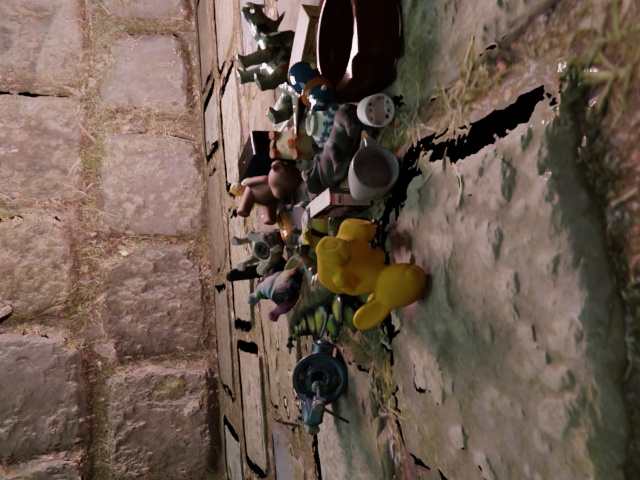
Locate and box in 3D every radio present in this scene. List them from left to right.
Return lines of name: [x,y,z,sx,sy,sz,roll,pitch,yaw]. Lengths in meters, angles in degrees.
radio: [-0.146,-0.222,1.494,0.229,0.131,0.073,141,125,-66]

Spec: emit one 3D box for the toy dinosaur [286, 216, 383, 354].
toy dinosaur: [0.014,0.098,1.095,0.471,0.105,0.198,-51,47,53]

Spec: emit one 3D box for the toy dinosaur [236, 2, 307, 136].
toy dinosaur: [-0.077,-0.394,1.268,0.405,0.192,0.131,55,167,26]

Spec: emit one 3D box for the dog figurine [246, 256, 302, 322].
dog figurine: [-0.077,0.107,1.384,0.219,0.108,0.191,-42,6,38]

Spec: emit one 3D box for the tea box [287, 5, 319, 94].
tea box: [-0.003,-0.392,1.122,0.169,0.098,0.068,108,151,-42]

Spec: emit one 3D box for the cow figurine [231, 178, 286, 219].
cow figurine: [-0.168,-0.130,1.513,0.068,0.167,0.098,-5,55,52]

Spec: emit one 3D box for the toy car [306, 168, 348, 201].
toy car: [0.021,-0.142,1.152,0.202,0.053,0.089,-49,58,58]

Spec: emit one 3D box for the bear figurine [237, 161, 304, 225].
bear figurine: [-0.117,-0.122,1.385,0.196,0.120,0.132,-10,66,55]

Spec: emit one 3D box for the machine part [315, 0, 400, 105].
machine part: [0.064,-0.357,0.958,0.201,0.087,0.201,168,97,-71]

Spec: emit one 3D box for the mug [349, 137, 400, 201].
mug: [0.083,-0.118,0.945,0.107,0.081,0.109,116,142,-70]

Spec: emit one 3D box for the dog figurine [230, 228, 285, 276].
dog figurine: [-0.128,0.009,1.490,0.173,0.190,0.121,9,111,34]

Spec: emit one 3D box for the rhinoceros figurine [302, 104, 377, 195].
rhinoceros figurine: [0.028,-0.165,1.022,0.112,0.073,0.190,49,126,33]

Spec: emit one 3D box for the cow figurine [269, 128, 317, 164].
cow figurine: [-0.056,-0.228,1.290,0.195,0.127,0.085,10,101,55]

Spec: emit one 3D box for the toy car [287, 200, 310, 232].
toy car: [-0.035,-0.058,1.321,0.202,0.056,0.073,180,82,-72]

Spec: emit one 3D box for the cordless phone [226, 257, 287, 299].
cordless phone: [-0.188,0.121,1.579,0.146,0.184,0.089,112,145,-49]

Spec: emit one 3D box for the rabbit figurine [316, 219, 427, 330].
rabbit figurine: [0.085,0.066,0.872,0.173,0.122,0.162,16,116,24]

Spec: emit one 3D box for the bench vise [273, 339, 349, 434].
bench vise: [-0.010,0.341,1.173,0.240,0.129,0.223,-108,38,-85]

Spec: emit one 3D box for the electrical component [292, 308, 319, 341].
electrical component: [-0.033,0.220,1.361,0.075,0.048,0.119,129,137,-63]

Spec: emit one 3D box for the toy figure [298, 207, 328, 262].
toy figure: [-0.002,-0.006,1.199,0.180,0.089,0.082,96,163,-46]

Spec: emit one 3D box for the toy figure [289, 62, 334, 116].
toy figure: [-0.011,-0.274,0.971,0.155,0.058,0.064,-121,26,-43]
